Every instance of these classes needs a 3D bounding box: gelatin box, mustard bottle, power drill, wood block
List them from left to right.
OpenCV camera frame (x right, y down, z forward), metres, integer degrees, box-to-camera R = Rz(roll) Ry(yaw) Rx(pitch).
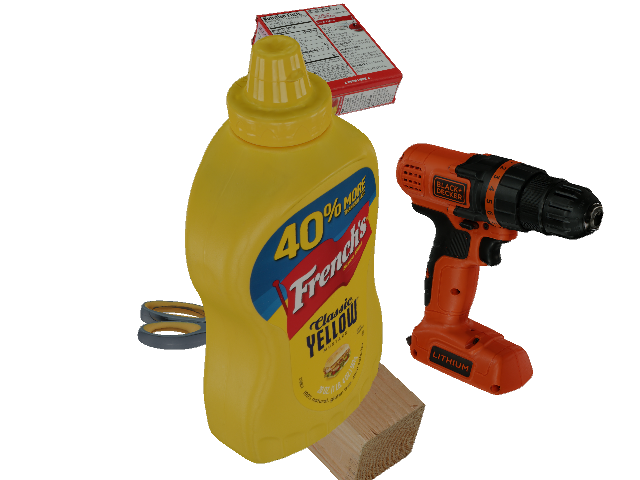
[{"bbox_3d":[-0.014,0.002,0.457,0.058,0.192,0.096,29,48,34],"label":"mustard bottle"},{"bbox_3d":[0.003,0.155,1.143,0.090,0.090,0.206,-26,53,-33],"label":"wood block"},{"bbox_3d":[0.003,-0.126,0.750,0.073,0.089,0.030,-16,-36,-27],"label":"gelatin box"},{"bbox_3d":[0.137,0.024,0.853,0.057,0.188,0.185,-16,26,-39],"label":"power drill"}]

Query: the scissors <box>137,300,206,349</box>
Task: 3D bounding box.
[{"bbox_3d":[-0.073,0.083,0.944,0.202,0.016,0.096,9,19,15],"label":"scissors"}]
